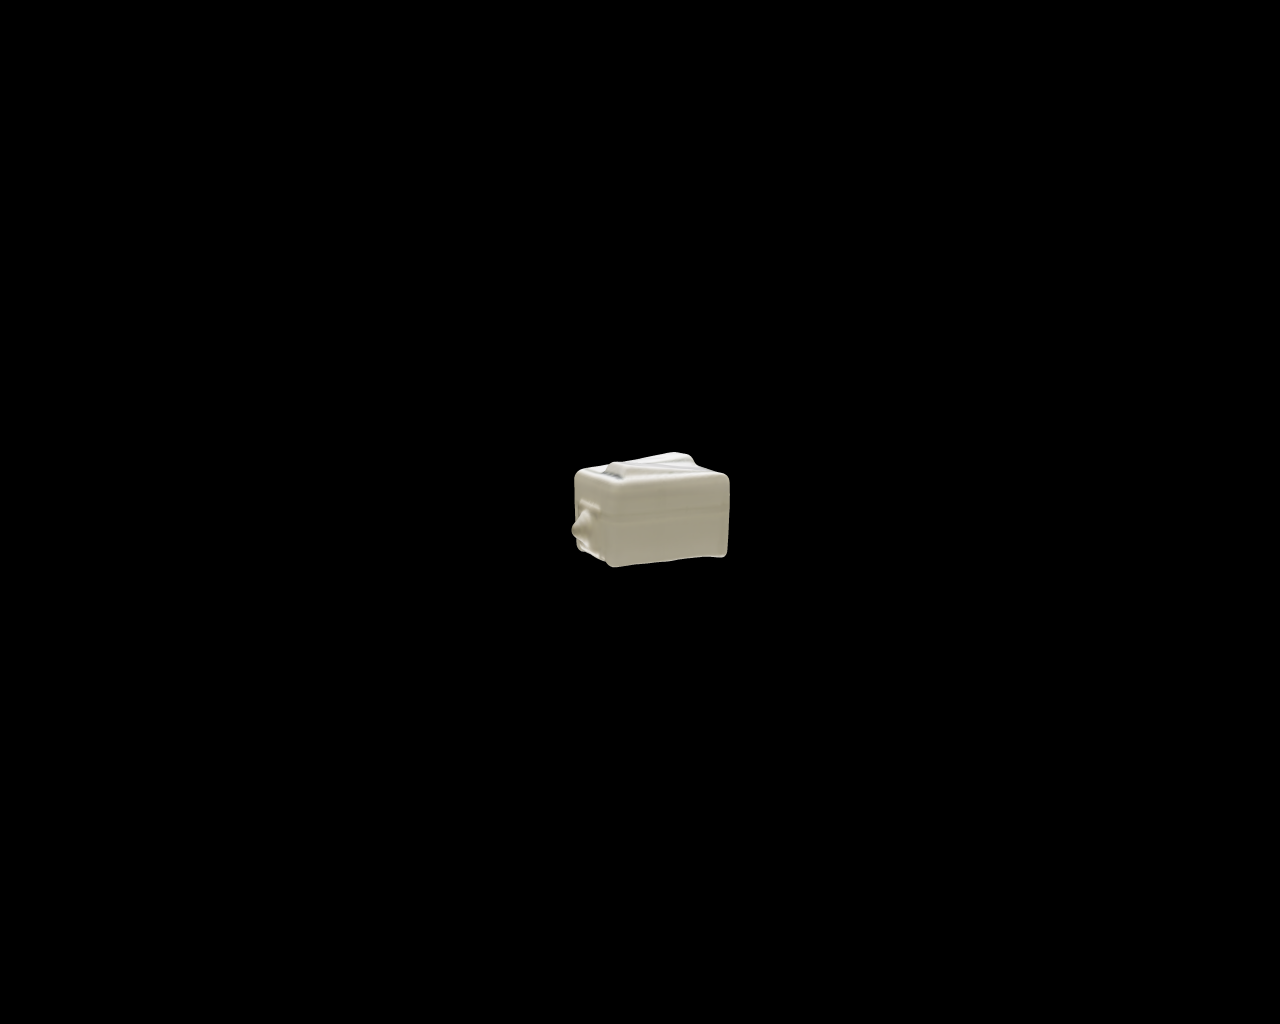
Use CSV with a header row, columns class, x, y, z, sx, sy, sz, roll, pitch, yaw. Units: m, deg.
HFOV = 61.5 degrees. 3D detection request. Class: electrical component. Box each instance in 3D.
class,x,y,z,sx,sy,sz,roll,pitch,yaw
electrical component,0.001,-0.003,0.650,0.096,0.061,0.062,-5,12,-24
